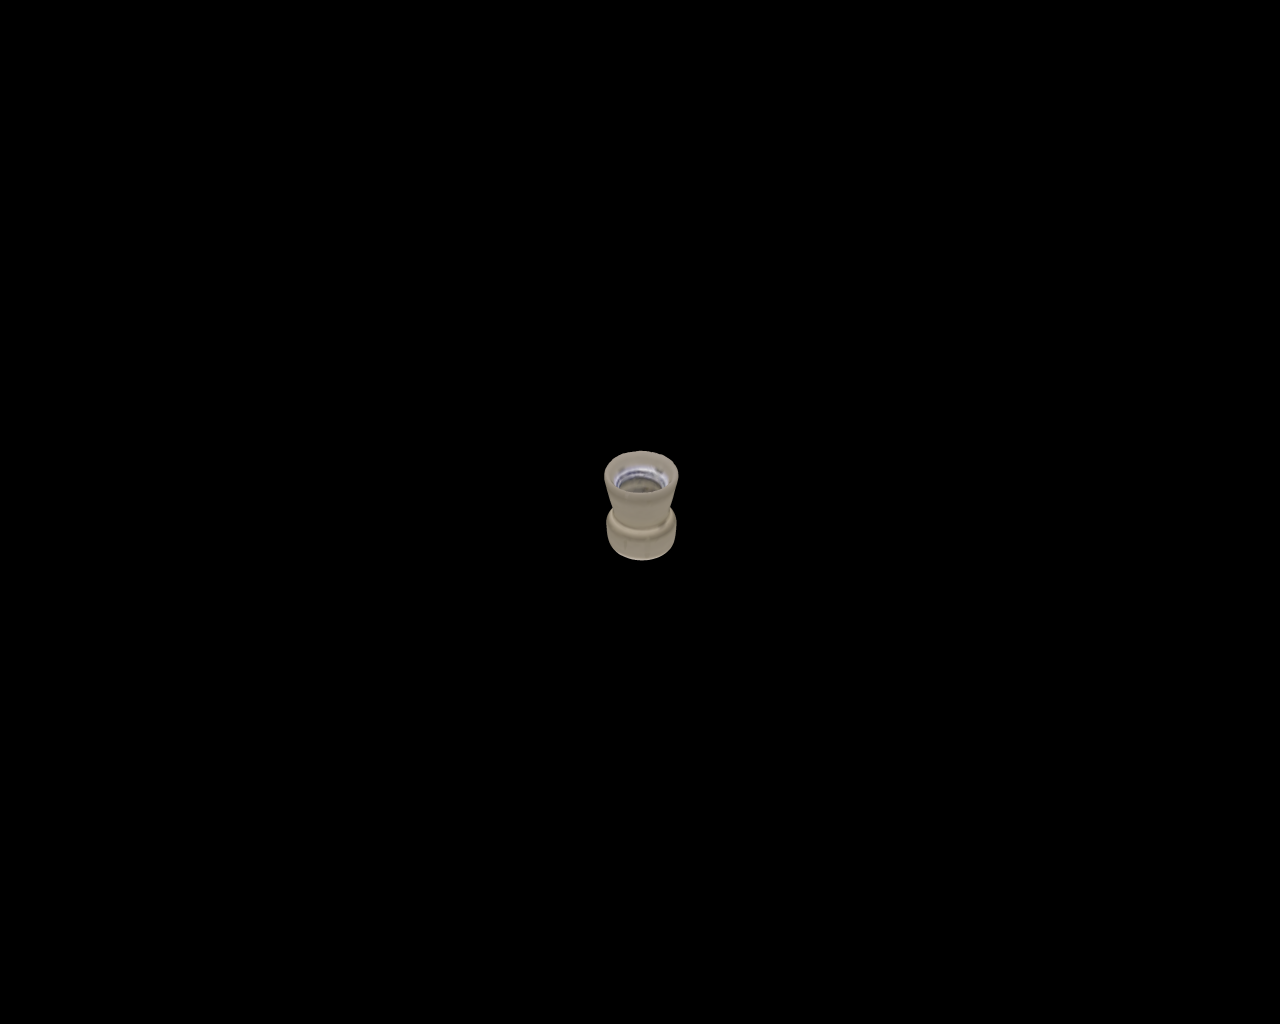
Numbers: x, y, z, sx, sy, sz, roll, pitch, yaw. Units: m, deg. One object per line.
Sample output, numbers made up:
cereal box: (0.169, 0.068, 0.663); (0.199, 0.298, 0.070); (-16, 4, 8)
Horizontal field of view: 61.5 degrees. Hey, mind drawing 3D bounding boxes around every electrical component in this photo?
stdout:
electrical component: (0.001, -0.003, 0.650); (0.045, 0.055, 0.045); (0, 38, 0)
